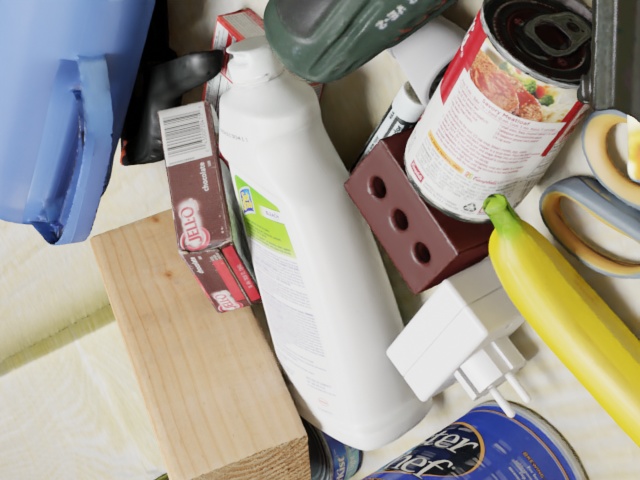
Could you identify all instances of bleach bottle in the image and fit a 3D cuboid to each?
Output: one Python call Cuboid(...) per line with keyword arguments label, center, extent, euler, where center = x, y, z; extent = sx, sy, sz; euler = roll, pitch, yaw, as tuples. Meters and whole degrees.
Cuboid(label="bleach bottle", center=(-0.004, 0.001, 0.645), extent=(0.103, 0.068, 0.251), euler=(20, 132, 50))

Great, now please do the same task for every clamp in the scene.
Cuboid(label="clamp", center=(-0.122, -0.132, 0.771), extent=(0.210, 0.036, 0.164), euler=(122, 134, -57))

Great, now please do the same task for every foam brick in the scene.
Cuboid(label="foam brick", center=(0.061, -0.019, 0.592), extent=(0.078, 0.051, 0.053), euler=(57, 144, 13))

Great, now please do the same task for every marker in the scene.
Cuboid(label="marker", center=(0.033, -0.050, 0.639), extent=(0.020, 0.020, 0.121), euler=(55, 143, 17))

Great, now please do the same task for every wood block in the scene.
Cuboid(label="wood block", center=(-0.085, 0.085, 0.744), extent=(0.091, 0.090, 0.206), euler=(85, 162, -54))

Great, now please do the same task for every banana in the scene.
Cuboid(label="banana", center=(0.142, 0.061, 0.524), extent=(0.037, 0.069, 0.198), euler=(-43, 80, 11))

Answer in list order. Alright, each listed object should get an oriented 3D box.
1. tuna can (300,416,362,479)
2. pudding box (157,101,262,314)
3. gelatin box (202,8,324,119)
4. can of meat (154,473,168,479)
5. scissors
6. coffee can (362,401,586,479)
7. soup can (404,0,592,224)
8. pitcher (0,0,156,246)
Cuboid(label="tuna can", center=(-0.009, 0.145, 0.791), extent=(0.086, 0.033, 0.086), euler=(29, 131, 41))
Cuboid(label="pudding box", center=(-0.071, -0.021, 0.699), extent=(0.090, 0.039, 0.113), euler=(71, -173, -60))
Cuboid(label="gelatin box", center=(-0.038, -0.097, 0.697), extent=(0.089, 0.030, 0.073), euler=(45, 139, 31))
Cuboid(label="can of meat", center=(-0.070, 0.199, 0.783), extent=(0.084, 0.101, 0.057), euler=(9, 116, 48))
Cuboid(label="scissors", center=(0.182, 0.002, 0.475), extent=(0.202, 0.016, 0.096), euler=(28, 130, 42))
Cuboid(label="coffee can", center=(0.071, 0.167, 0.606), extent=(0.103, 0.140, 0.103), euler=(30, 131, 41))
Cuboid(label="soup can", center=(0.089, -0.064, 0.516), extent=(0.068, 0.068, 0.102), euler=(52, 143, 20))
Cuboid(label="pitcher", center=(-0.174, -0.121, 0.703), extent=(0.149, 0.144, 0.243), euler=(29, 137, -3))
